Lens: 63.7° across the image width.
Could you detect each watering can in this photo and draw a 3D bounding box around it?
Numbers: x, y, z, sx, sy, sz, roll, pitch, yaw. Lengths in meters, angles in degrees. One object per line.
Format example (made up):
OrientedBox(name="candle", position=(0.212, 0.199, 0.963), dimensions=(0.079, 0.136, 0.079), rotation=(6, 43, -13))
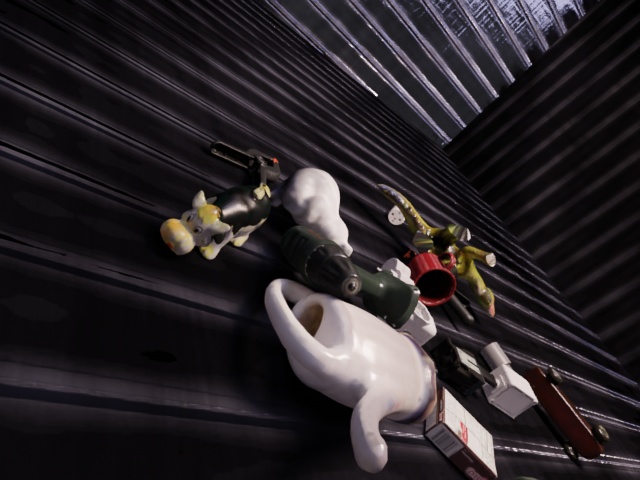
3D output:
OrientedBox(name="watering can", position=(0.046, 0.151, 0.586), dimensions=(0.222, 0.103, 0.353), rotation=(31, 9, -29))

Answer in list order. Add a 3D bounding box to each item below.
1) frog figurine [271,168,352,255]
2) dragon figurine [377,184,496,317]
OrientedBox(name="frog figurine", position=(0.003, -0.044, 0.878), dimensions=(0.161, 0.123, 0.136), rotation=(41, -1, 19))
OrientedBox(name="dragon figurine", position=(0.294, 0.026, 1.287), dimensions=(0.414, 0.122, 0.240), rotation=(47, -5, 14))
